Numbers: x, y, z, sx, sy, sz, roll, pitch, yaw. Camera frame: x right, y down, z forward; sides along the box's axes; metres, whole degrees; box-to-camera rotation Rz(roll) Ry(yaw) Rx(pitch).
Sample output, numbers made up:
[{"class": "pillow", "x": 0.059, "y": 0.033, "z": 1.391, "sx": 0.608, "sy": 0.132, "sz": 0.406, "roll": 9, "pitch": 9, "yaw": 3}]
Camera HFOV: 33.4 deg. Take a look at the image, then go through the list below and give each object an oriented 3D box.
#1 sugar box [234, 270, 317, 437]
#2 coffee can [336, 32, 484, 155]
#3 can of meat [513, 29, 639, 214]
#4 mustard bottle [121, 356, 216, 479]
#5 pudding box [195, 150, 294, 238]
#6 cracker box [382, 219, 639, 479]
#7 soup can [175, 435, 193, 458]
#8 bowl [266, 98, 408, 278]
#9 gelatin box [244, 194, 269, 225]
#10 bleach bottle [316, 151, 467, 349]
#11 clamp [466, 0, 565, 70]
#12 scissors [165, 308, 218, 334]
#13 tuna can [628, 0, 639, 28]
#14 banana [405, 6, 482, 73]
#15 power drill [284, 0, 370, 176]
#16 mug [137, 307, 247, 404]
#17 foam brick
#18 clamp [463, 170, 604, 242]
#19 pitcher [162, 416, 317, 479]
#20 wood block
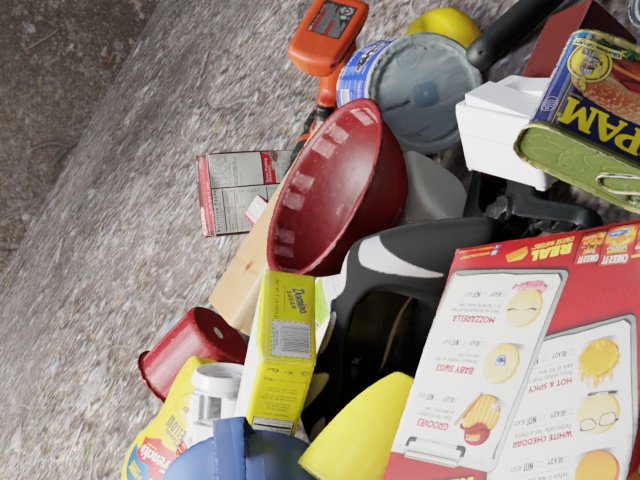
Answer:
[{"class": "sugar box", "x": -0.038, "y": 0.119, "z": 0.820, "sx": 0.093, "sy": 0.048, "sz": 0.176, "roll": -90, "pitch": 9, "yaw": -49}, {"class": "coffee can", "x": 0.077, "y": -0.132, "z": 0.961, "sx": 0.103, "sy": 0.102, "sz": 0.140, "roll": -58, "pitch": 12, "yaw": 2}, {"class": "can of meat", "x": 0.189, "y": -0.078, "z": 0.687, "sx": 0.084, "sy": 0.102, "sz": 0.057, "roll": -62, "pitch": -7, "yaw": -17}, {"class": "mustard bottle", "x": -0.141, "y": 0.214, "z": 1.037, "sx": 0.096, "sy": 0.058, "sz": 0.192, "roll": 41, "pitch": 102, "yaw": 35}, {"class": "pudding box", "x": -0.076, "y": -0.051, "z": 1.154, "sx": 0.039, "sy": 0.113, "sz": 0.090, "roll": -3, "pitch": 93, "yaw": 62}, {"class": "cracker box", "x": 0.128, "y": 0.099, "z": 0.597, "sx": 0.165, "sy": 0.072, "sz": 0.213, "roll": -11, "pitch": 50, "yaw": 47}, {"class": "soup can", "x": -0.085, "y": 0.208, "z": 0.933, "sx": 0.068, "sy": 0.068, "sz": 0.102, "roll": -59, "pitch": 22, "yaw": -1}, {"class": "bowl", "x": 0.022, "y": -0.031, "z": 0.858, "sx": 0.162, "sy": 0.055, "sz": 0.162, "roll": -47, "pitch": 29, "yaw": 35}, {"class": "gelatin box", "x": -0.033, "y": -0.010, "z": 1.099, "sx": 0.030, "sy": 0.073, "sz": 0.089, "roll": -56, "pitch": 22, "yaw": 2}, {"class": "bleach bottle", "x": 0.028, "y": 0.047, "z": 0.916, "sx": 0.251, "sy": 0.068, "sz": 0.102, "roll": -50, "pitch": 23, "yaw": 25}, {"class": "clamp", "x": 0.201, "y": -0.214, "z": 0.873, "sx": 0.210, "sy": 0.036, "sz": 0.164, "roll": -41, "pitch": 3, "yaw": 26}, {"class": "scissors", "x": -0.164, "y": 0.122, "z": 1.208, "sx": 0.202, "sy": 0.096, "sz": 0.016, "roll": -40, "pitch": 66, "yaw": 34}, {"class": "tuna can", "x": 0.261, "y": -0.176, "z": 0.750, "sx": 0.086, "sy": 0.033, "sz": 0.086, "roll": -46, "pitch": 25, "yaw": 28}, {"class": "banana", "x": 0.127, "y": -0.197, "z": 1.063, "sx": 0.198, "sy": 0.037, "sz": 0.070, "roll": -134, "pitch": 59, "yaw": -68}, {"class": "power drill", "x": 0.002, "y": -0.144, "z": 1.099, "sx": 0.188, "sy": 0.057, "sz": 0.184, "roll": 92, "pitch": -161, "yaw": -54}, {"class": "mug", "x": -0.125, "y": 0.123, "z": 1.119, "sx": 0.081, "sy": 0.093, "sz": 0.117, "roll": -46, "pitch": -11, "yaw": 15}, {"class": "foam brick", "x": 0.194, "y": -0.132, "z": 0.812, "sx": 0.078, "sy": 0.051, "sz": 0.053, "roll": -64, "pitch": 21, "yaw": -14}, {"class": "clamp", "x": 0.136, "y": -0.004, "z": 0.785, "sx": 0.120, "sy": 0.039, "sz": 0.171, "roll": -47, "pitch": 22, "yaw": 14}, {"class": "pitcher", "x": -0.044, "y": 0.246, "z": 0.706, "sx": 0.145, "sy": 0.149, "sz": 0.243, "roll": -46, "pitch": 28, "yaw": 22}, {"class": "wood block", "x": -0.007, "y": 0.001, "z": 1.011, "sx": 0.206, "sy": 0.090, "sz": 0.091, "roll": -58, "pitch": 23, "yaw": 1}]
